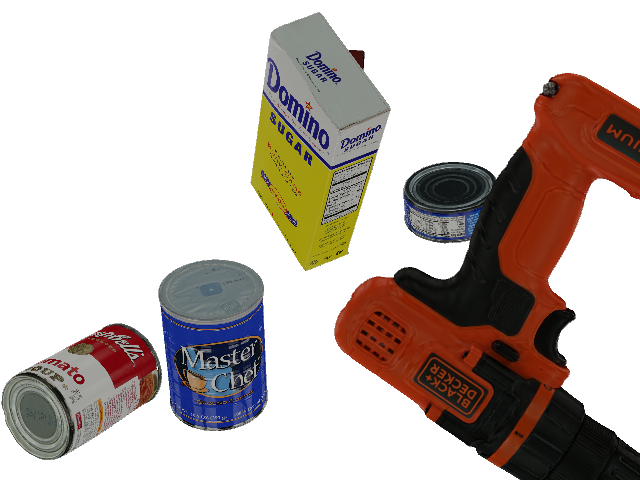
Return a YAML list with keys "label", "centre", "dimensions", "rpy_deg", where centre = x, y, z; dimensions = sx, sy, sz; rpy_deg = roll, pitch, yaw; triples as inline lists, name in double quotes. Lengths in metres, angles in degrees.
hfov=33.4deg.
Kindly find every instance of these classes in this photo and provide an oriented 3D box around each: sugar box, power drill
- label: "sugar box"
  centre: [-0.006, -0.063, 0.747]
  dimensions: [0.048, 0.093, 0.176]
  rpy_deg: [-24, -26, -19]
- label: "power drill"
  centre: [0.124, 0.028, 0.527]
  dimensions: [0.184, 0.188, 0.057]
  rpy_deg: [33, 10, 5]

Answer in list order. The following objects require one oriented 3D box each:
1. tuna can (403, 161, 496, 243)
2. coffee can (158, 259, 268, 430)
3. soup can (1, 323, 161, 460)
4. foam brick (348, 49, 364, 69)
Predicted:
- label: "tuna can"
  centre: [0.116, -0.035, 0.950]
  dimensions: [0.086, 0.034, 0.086]
  rpy_deg: [-6, 34, 4]
- label: "coffee can"
  centre: [-0.106, 0.105, 1.074]
  dimensions: [0.103, 0.140, 0.103]
  rpy_deg: [0, 32, 0]
- label: "soup can"
  centre: [-0.176, 0.110, 0.789]
  dimensions: [0.069, 0.068, 0.102]
  rpy_deg: [0, 16, 31]
- label: "foam brick"
  centre: [0.004, -0.172, 1.102]
  dimensions: [0.078, 0.051, 0.053]
  rpy_deg: [2, 10, -6]
